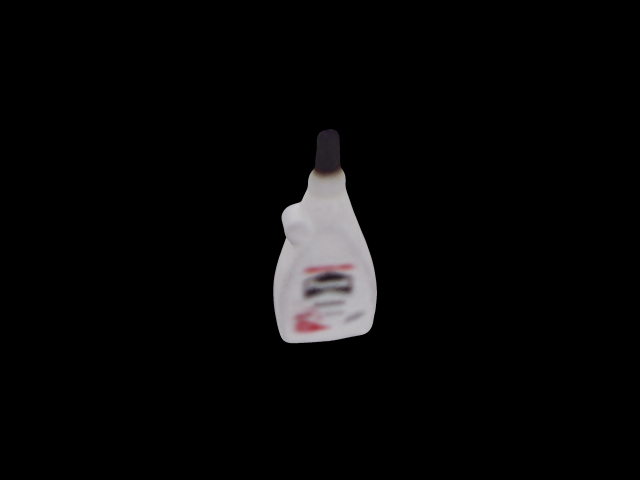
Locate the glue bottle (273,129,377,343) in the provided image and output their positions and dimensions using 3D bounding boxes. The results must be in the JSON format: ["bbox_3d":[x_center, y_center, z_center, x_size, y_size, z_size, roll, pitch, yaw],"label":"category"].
[{"bbox_3d":[0.004,0.001,0.400,0.078,0.173,0.037,-8,39,-10],"label":"glue bottle"}]
